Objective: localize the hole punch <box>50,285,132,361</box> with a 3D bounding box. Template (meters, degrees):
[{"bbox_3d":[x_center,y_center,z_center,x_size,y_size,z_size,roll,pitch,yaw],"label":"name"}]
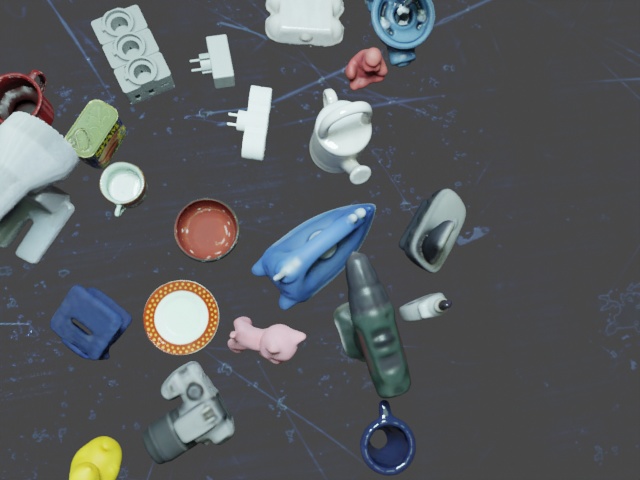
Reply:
[{"bbox_3d":[-0.383,0.140,0.952,0.108,0.091,0.101,37,79,1],"label":"hole punch"}]

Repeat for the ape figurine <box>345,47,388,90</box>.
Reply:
[{"bbox_3d":[0.091,-0.330,1.077,0.078,0.092,0.076,18,79,-3],"label":"ape figurine"}]

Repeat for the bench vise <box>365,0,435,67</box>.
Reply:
[{"bbox_3d":[0.134,-0.446,1.036,0.121,0.219,0.207,-32,85,-10],"label":"bench vise"}]

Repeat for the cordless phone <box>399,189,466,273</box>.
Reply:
[{"bbox_3d":[0.216,-0.025,0.994,0.094,0.185,0.148,27,79,-1],"label":"cordless phone"}]

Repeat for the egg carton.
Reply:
[{"bbox_3d":[-0.029,-0.422,1.091,0.150,0.069,0.107,1,81,-6],"label":"egg carton"}]

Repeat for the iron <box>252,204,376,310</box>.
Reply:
[{"bbox_3d":[0.009,0.004,0.990,0.258,0.141,0.118,-39,87,-10],"label":"iron"}]

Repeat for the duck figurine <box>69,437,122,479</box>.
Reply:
[{"bbox_3d":[-0.368,0.371,0.919,0.077,0.086,0.105,31,79,0],"label":"duck figurine"}]

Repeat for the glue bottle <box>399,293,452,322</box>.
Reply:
[{"bbox_3d":[0.190,0.114,0.975,0.078,0.173,0.037,-20,83,-9],"label":"glue bottle"}]

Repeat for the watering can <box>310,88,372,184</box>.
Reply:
[{"bbox_3d":[0.044,-0.184,0.997,0.101,0.194,0.173,-40,87,-10],"label":"watering can"}]

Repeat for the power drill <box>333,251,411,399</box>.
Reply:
[{"bbox_3d":[0.078,0.140,0.941,0.075,0.208,0.229,-19,83,-8],"label":"power drill"}]

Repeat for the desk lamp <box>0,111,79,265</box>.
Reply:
[{"bbox_3d":[-0.471,-0.078,0.915,0.118,0.213,0.203,29,79,-1],"label":"desk lamp"}]

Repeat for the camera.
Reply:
[{"bbox_3d":[-0.227,0.292,0.939,0.137,0.100,0.143,-32,85,-10],"label":"camera"}]

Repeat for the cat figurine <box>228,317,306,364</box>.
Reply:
[{"bbox_3d":[-0.091,0.170,0.964,0.128,0.117,0.067,12,80,-4],"label":"cat figurine"}]

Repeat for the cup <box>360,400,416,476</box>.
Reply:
[{"bbox_3d":[0.106,0.329,0.972,0.092,0.095,0.118,-4,81,-7],"label":"cup"}]
